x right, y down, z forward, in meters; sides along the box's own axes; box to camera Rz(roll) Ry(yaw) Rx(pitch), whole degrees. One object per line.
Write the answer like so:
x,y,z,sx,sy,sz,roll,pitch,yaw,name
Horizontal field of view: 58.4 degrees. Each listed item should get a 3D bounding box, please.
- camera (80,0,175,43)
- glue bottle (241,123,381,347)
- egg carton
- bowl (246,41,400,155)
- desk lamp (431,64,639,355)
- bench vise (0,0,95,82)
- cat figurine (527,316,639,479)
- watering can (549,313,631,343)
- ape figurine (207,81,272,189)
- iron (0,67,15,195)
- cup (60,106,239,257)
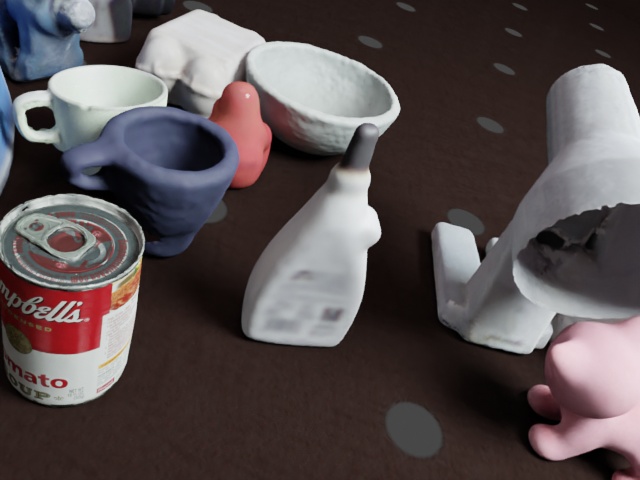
-0.237,-0.306,0.671,0.137,0.101,0.143,-6,46,-31,camera
0.003,0.001,0.364,0.078,0.173,0.037,9,40,-16,glue bottle
-0.122,-0.191,0.616,0.107,0.069,0.150,24,38,2,egg carton
-0.005,-0.140,0.609,0.168,0.074,0.167,14,39,-11,bowl
0.171,-0.009,0.427,0.118,0.213,0.203,16,38,-8,desk lamp
-0.276,-0.273,0.514,0.207,0.219,0.121,23,38,0,bench vise
0.199,0.103,0.385,0.128,0.117,0.067,24,38,2,cat figurine
0.272,0.024,0.454,0.101,0.194,0.172,5,41,-21,watering can
-0.075,-0.099,0.511,0.078,0.092,0.076,4,41,-22,ape figurine
-0.283,-0.136,0.411,0.119,0.141,0.257,-11,49,-36,iron
-0.122,-0.032,0.406,0.118,0.095,0.091,-14,50,-37,cup
